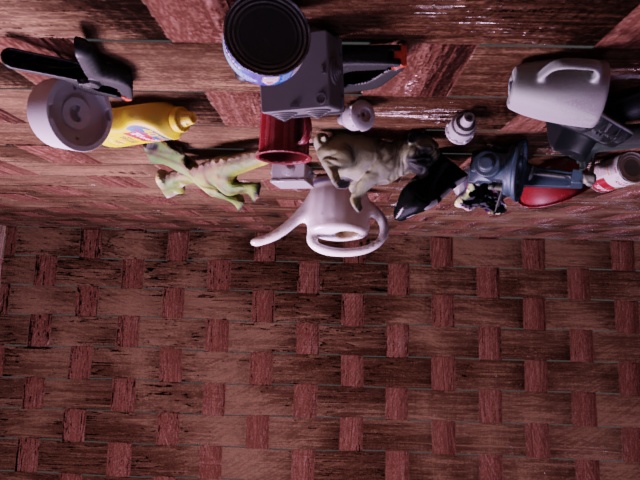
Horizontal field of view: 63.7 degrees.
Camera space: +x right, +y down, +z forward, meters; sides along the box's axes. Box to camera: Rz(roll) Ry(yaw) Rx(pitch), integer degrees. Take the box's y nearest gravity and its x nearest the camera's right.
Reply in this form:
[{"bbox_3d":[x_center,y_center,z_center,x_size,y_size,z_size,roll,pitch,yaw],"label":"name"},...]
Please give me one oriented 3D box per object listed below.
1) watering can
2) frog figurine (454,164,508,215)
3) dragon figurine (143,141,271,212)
[{"bbox_3d":[0.004,-0.066,1.317,0.348,0.229,0.102,3,154,-1],"label":"watering can"},{"bbox_3d":[0.376,-0.137,1.213,0.137,0.120,0.163,-9,-153,17],"label":"frog figurine"},{"bbox_3d":[-0.252,-0.157,1.086,0.242,0.124,0.405,13,161,-25],"label":"dragon figurine"}]
